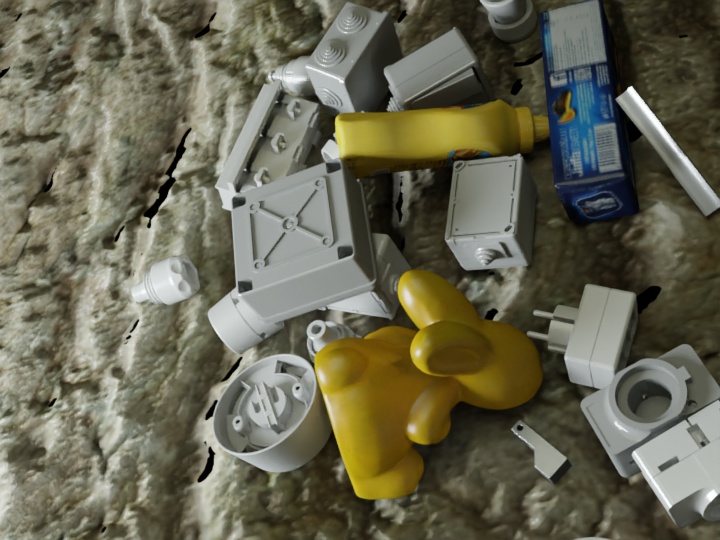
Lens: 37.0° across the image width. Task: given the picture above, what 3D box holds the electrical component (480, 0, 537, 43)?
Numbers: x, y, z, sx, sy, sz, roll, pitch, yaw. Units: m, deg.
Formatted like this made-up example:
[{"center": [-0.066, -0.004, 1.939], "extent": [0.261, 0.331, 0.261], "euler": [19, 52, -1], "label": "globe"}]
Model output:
[{"center": [0.143, -0.252, 1.032], "extent": [0.045, 0.055, 0.045], "euler": [-12, 56, 19], "label": "electrical component"}]

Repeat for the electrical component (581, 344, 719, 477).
[{"center": [0.212, 0.100, 0.775], "extent": [0.089, 0.055, 0.050], "euler": [-30, 52, 6], "label": "electrical component"}]

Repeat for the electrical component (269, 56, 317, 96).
[{"center": [-0.059, -0.200, 1.108], "extent": [0.078, 0.040, 0.040], "euler": [6, 63, 29], "label": "electrical component"}]

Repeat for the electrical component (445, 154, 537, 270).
[{"center": [0.112, -0.040, 0.910], "extent": [0.062, 0.061, 0.096], "euler": [-5, 59, 24], "label": "electrical component"}]

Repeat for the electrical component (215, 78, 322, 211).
[{"center": [-0.085, -0.113, 1.050], "extent": [0.063, 0.078, 0.121], "euler": [18, 68, 10], "label": "electrical component"}]

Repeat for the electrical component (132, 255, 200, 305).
[{"center": [-0.190, 0.013, 1.036], "extent": [0.062, 0.043, 0.043], "euler": [-20, 53, 15], "label": "electrical component"}]

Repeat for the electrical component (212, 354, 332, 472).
[{"center": [-0.072, 0.118, 0.898], "extent": [0.099, 0.064, 0.099], "euler": [-13, 56, 19], "label": "electrical component"}]

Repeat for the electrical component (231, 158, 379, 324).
[{"center": [-0.047, -0.024, 0.899], "extent": [0.109, 0.056, 0.108], "euler": [-19, 54, 14], "label": "electrical component"}]

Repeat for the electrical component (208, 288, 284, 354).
[{"center": [-0.103, 0.043, 0.969], "extent": [0.047, 0.055, 0.055], "euler": [-36, 51, 6], "label": "electrical component"}]

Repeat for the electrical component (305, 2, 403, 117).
[{"center": [-0.005, -0.199, 1.045], "extent": [0.048, 0.099, 0.099], "euler": [25, 73, 22], "label": "electrical component"}]

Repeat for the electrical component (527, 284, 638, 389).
[{"center": [0.168, 0.048, 0.828], "extent": [0.077, 0.047, 0.065], "euler": [12, 66, 22], "label": "electrical component"}]

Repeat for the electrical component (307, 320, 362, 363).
[{"center": [-0.024, 0.064, 0.910], "extent": [0.048, 0.062, 0.048], "euler": [-13, 56, 19], "label": "electrical component"}]

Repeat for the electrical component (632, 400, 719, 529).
[{"center": [0.245, 0.134, 0.741], "extent": [0.089, 0.050, 0.055], "euler": [-33, 51, 6], "label": "electrical component"}]

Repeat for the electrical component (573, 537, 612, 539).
[{"center": [0.159, 0.230, 0.729], "extent": [0.099, 0.064, 0.099], "euler": [-4, 65, 10], "label": "electrical component"}]

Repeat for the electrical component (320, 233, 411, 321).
[{"center": [0.000, 0.000, 0.939], "extent": [0.096, 0.061, 0.061], "euler": [8, 64, 30], "label": "electrical component"}]

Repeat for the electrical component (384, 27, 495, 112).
[{"center": [0.071, -0.168, 1.010], "extent": [0.096, 0.061, 0.061], "euler": [-29, 52, 7], "label": "electrical component"}]

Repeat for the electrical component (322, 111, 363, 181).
[{"center": [-0.003, -0.113, 1.023], "extent": [0.055, 0.048, 0.066], "euler": [-37, 51, -9], "label": "electrical component"}]
